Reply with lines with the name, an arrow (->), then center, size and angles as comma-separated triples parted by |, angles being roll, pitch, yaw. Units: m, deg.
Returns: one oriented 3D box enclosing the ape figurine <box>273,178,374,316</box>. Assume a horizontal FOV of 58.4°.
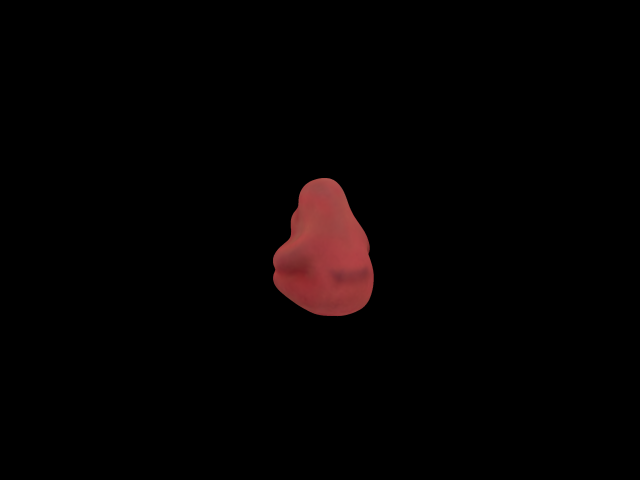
ape figurine -> 0.004, 0.001, 0.400 | 0.078, 0.092, 0.076 | -8, 20, -22
